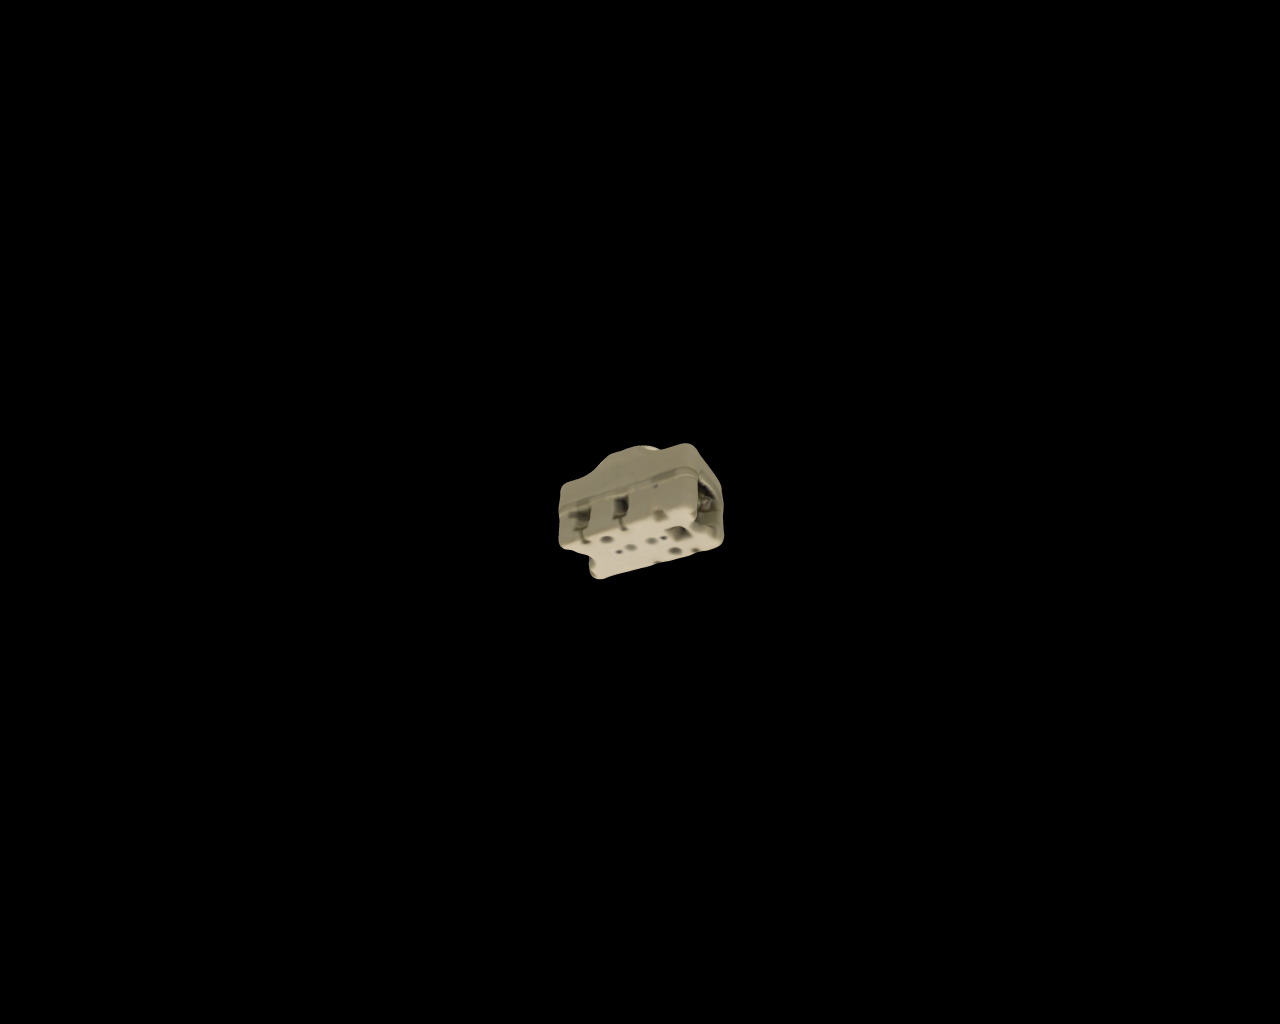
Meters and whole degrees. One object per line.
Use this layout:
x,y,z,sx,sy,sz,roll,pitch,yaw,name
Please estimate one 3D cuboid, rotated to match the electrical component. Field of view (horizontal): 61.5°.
0.001,-0.003,0.650,0.089,0.056,0.050,-17,-40,22,electrical component
